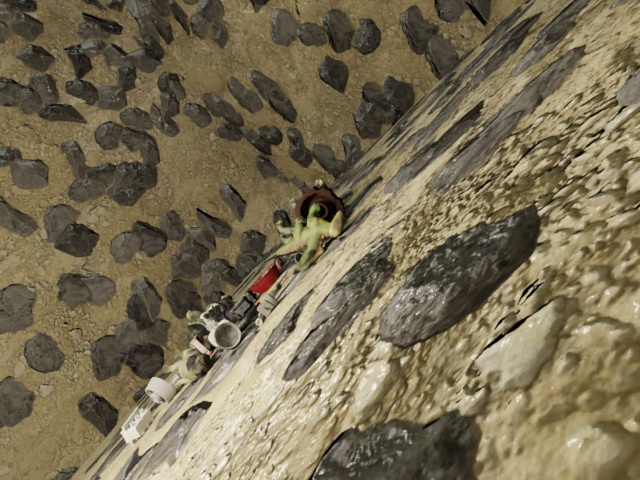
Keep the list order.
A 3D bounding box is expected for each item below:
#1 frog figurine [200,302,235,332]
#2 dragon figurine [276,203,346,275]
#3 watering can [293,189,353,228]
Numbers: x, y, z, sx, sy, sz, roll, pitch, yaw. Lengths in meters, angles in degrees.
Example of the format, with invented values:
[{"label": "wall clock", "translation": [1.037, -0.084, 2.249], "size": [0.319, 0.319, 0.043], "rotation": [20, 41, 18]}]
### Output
[{"label": "frog figurine", "translation": [-0.424, 0.338, 2.179], "size": [0.137, 0.125, 0.156], "rotation": [-5, -32, 4]}, {"label": "dragon figurine", "translation": [-0.046, 0.015, 1.686], "size": [0.403, 0.121, 0.248], "rotation": [-41, 17, 34]}, {"label": "watering can", "translation": [0.006, -0.104, 2.072], "size": [0.103, 0.227, 0.345], "rotation": [43, -19, -9]}]
